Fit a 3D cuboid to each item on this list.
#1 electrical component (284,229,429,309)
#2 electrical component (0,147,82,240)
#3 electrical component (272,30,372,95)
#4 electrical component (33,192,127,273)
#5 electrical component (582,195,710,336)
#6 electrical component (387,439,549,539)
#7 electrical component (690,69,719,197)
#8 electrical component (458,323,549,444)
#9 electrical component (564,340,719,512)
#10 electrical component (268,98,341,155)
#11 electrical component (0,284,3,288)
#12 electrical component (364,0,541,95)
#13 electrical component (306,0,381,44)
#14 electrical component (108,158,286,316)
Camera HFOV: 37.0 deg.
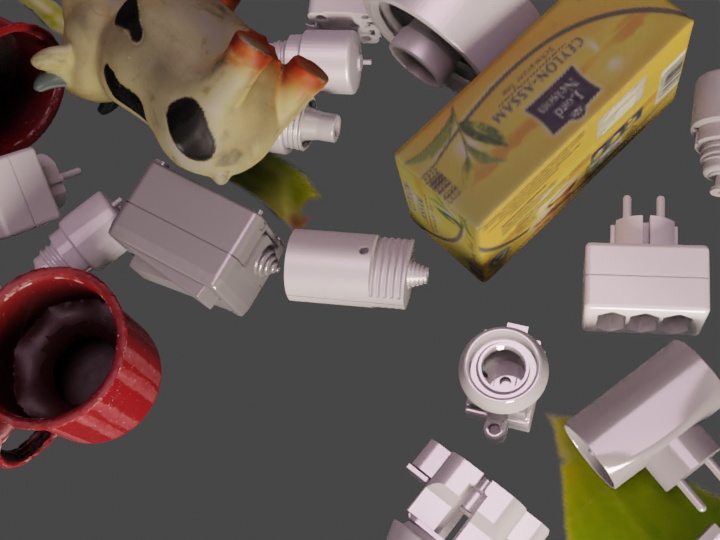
[{"bbox_3d":[0.000,0.000,0.635,0.081,0.043,0.043,5,72,12],"label":"electrical component"},{"bbox_3d":[-0.213,-0.051,0.681,0.066,0.077,0.047,-8,105,46],"label":"electrical component"},{"bbox_3d":[-0.034,-0.134,0.690,0.078,0.040,0.040,4,72,12],"label":"electrical component"},{"bbox_3d":[-0.175,-0.015,0.673,0.078,0.040,0.040,-38,69,-5],"label":"electrical component"},{"bbox_3d":[0.160,-0.007,0.608,0.066,0.047,0.076,2,71,11],"label":"electrical component"},{"bbox_3d":[0.051,0.137,0.571,0.078,0.058,0.057,36,77,19],"label":"electrical component"},{"bbox_3d":[0.214,-0.081,0.628,0.040,0.040,0.078,7,73,12],"label":"electrical component"},{"bbox_3d":[0.080,0.059,0.594,0.048,0.055,0.066,12,73,14],"label":"electrical component"},{"bbox_3d":[0.164,0.091,0.574,0.077,0.044,0.079,-37,69,-4],"label":"electrical component"},{"bbox_3d":[-0.044,-0.094,0.676,0.062,0.043,0.043,11,73,13],"label":"electrical component"},{"bbox_3d":[-0.264,0.020,0.674,0.077,0.043,0.079,-16,69,4],"label":"electrical component"},{"bbox_3d":[0.051,-0.145,0.646,0.108,0.108,0.060,37,86,19],"label":"electrical component"},{"bbox_3d":[-0.007,-0.183,0.702,0.081,0.042,0.063,4,73,11],"label":"electrical component"},{"bbox_3d":[-0.093,-0.013,0.646,0.096,0.061,0.061,26,78,17],"label":"electrical component"}]
